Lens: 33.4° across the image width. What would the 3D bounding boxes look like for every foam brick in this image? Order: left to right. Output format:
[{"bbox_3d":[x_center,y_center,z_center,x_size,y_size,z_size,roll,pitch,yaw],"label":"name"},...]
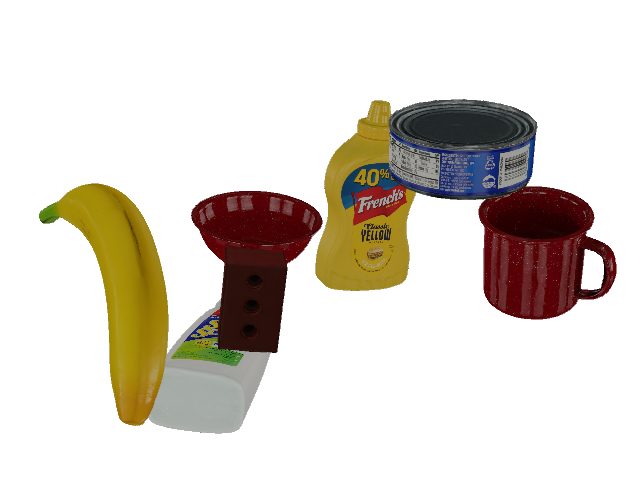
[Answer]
[{"bbox_3d":[-0.059,0.050,0.913,0.053,0.078,0.051,5,14,-6],"label":"foam brick"}]

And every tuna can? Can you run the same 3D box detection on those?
[{"bbox_3d":[0.083,-0.054,0.626,0.086,0.034,0.086,-1,25,0],"label":"tuna can"}]

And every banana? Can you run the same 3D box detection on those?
[{"bbox_3d":[-0.127,0.023,0.669,0.037,0.070,0.198,11,34,-38],"label":"banana"}]

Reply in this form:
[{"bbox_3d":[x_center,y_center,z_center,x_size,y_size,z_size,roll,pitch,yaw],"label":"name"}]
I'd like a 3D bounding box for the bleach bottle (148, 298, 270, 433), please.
[{"bbox_3d":[-0.103,0.111,1.119,0.102,0.068,0.250,7,20,4],"label":"bleach bottle"}]

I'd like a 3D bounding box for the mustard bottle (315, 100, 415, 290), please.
[{"bbox_3d":[0.050,-0.046,1.077,0.096,0.192,0.058,-2,21,-20],"label":"mustard bottle"}]

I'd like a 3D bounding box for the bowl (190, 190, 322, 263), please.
[{"bbox_3d":[-0.080,-0.006,1.320,0.162,0.055,0.162,4,25,-2],"label":"bowl"}]

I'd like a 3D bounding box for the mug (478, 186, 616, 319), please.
[{"bbox_3d":[0.188,0.015,0.884,0.117,0.081,0.093,15,36,29],"label":"mug"}]
